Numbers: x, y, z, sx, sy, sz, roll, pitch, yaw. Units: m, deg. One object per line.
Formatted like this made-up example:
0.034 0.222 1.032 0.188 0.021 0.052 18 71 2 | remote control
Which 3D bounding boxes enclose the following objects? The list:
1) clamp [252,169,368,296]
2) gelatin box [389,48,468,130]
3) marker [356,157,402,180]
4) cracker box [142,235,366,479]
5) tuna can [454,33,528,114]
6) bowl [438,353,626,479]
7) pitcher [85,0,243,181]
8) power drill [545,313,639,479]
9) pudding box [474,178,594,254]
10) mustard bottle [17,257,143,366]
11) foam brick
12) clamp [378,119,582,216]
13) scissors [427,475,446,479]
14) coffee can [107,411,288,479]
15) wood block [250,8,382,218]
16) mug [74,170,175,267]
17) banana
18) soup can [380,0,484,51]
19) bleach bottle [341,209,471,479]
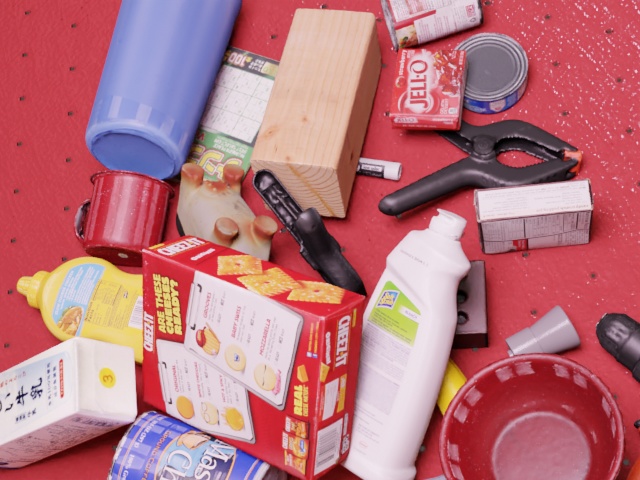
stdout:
-0.007 0.001 1.061 0.039 0.171 0.120 -34 44 -3 | clamp
0.115 -0.159 1.125 0.073 0.030 0.089 4 63 13 | gelatin box
0.028 -0.083 1.158 0.121 0.020 0.020 10 70 16 | marker
-0.066 0.102 0.980 0.214 0.071 0.164 19 115 34 | cracker box
0.183 -0.181 1.161 0.086 0.033 0.086 -4 67 10 | tuna can
0.189 0.183 0.937 0.162 0.055 0.162 -12 55 18 | bowl
-0.180 -0.186 1.173 0.145 0.149 0.242 9 61 5 | pitcher
0.287 0.177 0.974 0.185 0.057 0.187 39 80 27 | power drill
0.212 -0.023 1.056 0.113 0.090 0.039 -7 67 9 | pudding box
-0.234 0.069 1.126 0.192 0.058 0.096 13 75 16 | mustard bottle
0.139 0.064 1.055 0.053 0.051 0.078 -3 66 9 | foam brick
0.163 -0.080 1.112 0.210 0.036 0.164 11 59 11 | clamp
0.122 0.213 1.015 0.096 0.016 0.201 12 70 16 | scissors
-0.115 0.231 1.007 0.140 0.103 0.102 16 71 17 | coffee can
0.001 -0.137 1.131 0.090 0.091 0.206 6 59 13 | wood block
-0.218 -0.021 1.148 0.117 0.093 0.081 -1 71 26 | mug
0.106 0.142 1.032 0.198 0.037 0.069 41 96 33 | banana
0.124 -0.258 1.187 0.102 0.068 0.068 -17 65 4 | soup can
0.082 0.095 0.983 0.103 0.067 0.251 29 103 34 | bleach bottle
